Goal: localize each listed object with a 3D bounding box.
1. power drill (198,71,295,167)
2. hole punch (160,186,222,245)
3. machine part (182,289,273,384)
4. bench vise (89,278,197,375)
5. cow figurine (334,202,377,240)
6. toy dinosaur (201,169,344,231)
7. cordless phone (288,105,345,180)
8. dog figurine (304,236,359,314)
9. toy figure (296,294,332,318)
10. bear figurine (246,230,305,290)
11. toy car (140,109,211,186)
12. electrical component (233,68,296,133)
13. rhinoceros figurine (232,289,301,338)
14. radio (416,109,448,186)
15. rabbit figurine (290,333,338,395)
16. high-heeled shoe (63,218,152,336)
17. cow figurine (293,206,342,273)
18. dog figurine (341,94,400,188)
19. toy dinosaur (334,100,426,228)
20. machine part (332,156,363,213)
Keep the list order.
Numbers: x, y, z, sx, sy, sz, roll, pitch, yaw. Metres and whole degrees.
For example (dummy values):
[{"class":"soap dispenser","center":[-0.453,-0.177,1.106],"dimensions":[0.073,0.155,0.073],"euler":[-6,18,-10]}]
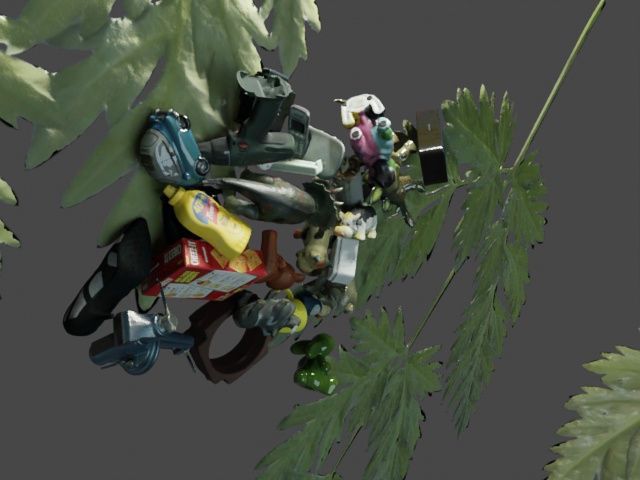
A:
[{"class":"power drill","center":[-0.151,-0.234,1.096],"dimensions":[0.232,0.086,0.207],"euler":[-1,133,-23]},{"class":"hole punch","center":[-0.273,-0.050,1.144],"dimensions":[0.142,0.092,0.115],"euler":[-14,87,-37]},{"class":"machine part","center":[-0.221,0.232,1.316],"dimensions":[0.201,0.087,0.200],"euler":[-37,132,-30]},{"class":"bench vise","center":[-0.345,0.206,1.118],"dimensions":[0.224,0.129,0.240],"euler":[-36,149,17]},{"class":"cow figurine","center":[0.095,-0.049,1.381],"dimensions":[0.167,0.068,0.098],"euler":[-8,109,-62]},{"class":"toy dinosaur","center":[-0.079,-0.085,1.197],"dimensions":[0.404,0.192,0.131],"euler":[-10,107,-68]},{"class":"cordless phone","center":[-0.010,-0.232,1.232],"dimensions":[0.089,0.147,0.184],"euler":[-59,170,-23]},{"class":"dog figurine","center":[0.070,0.092,1.488],"dimensions":[0.190,0.173,0.121],"euler":[-61,149,5]},{"class":"toy figure","center":[-0.012,0.191,1.533],"dimensions":[0.064,0.058,0.154],"euler":[-35,148,27]},{"class":"bear figurine","center":[-0.120,0.057,1.324],"dimensions":[0.195,0.120,0.132],"euler":[17,63,-67]},{"class":"toy car","center":[-0.291,-0.165,1.037],"dimensions":[0.103,0.109,0.161],"euler":[-42,131,-34]},{"class":"electrical component","center":[-0.119,-0.306,1.189],"dimensions":[0.115,0.058,0.134],"euler":[7,104,-49]},{"class":"rhinoceros figurine","center":[-0.118,0.180,1.278],"dimensions":[0.190,0.073,0.112],"euler":[14,97,-48]},{"class":"radio","center":[0.323,-0.267,1.553],"dimensions":[0.230,0.073,0.130],"euler":[-80,158,-47]},{"class":"rabbit figurine","center":[-0.020,0.348,1.579],"dimensions":[0.159,0.121,0.170],"euler":[39,61,-40]},{"class":"high-heeled shoe","center":[-0.425,0.073,1.072],"dimensions":[0.086,0.145,0.249],"euler":[44,47,-43]},{"class":"cow figurine","center":[-0.003,-0.004,1.396],"dimensions":[0.085,0.127,0.195],"euler":[31,83,-45]},{"class":"dog figurine","center":[0.136,-0.236,1.363],"dimensions":[0.108,0.192,0.219],"euler":[-21,143,6]},{"class":"toy dinosaur","center":[0.172,-0.210,1.497],"dimensions":[0.198,0.105,0.470],"euler":[-40,121,-20]},{"class":"machine part","center":[0.074,-0.135,1.415],"dimensions":[0.079,0.079,0.243],"euler":[-47,153,-19]}]
